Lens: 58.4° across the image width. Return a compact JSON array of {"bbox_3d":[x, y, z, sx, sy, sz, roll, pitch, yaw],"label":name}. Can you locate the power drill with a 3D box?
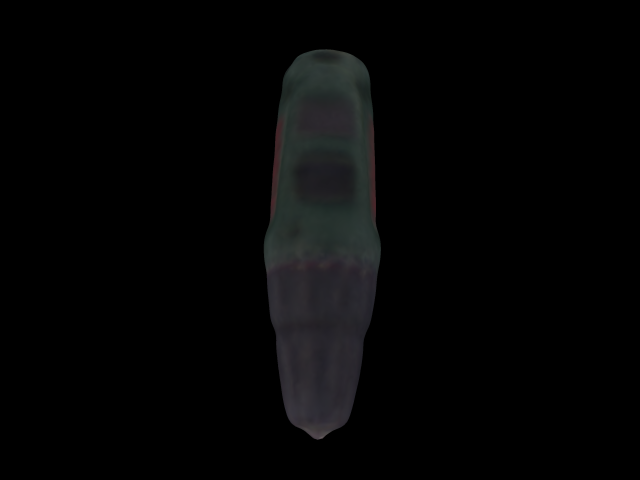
[{"bbox_3d":[0.004,0.001,0.400,0.075,0.208,0.230,0,82,0],"label":"power drill"}]
